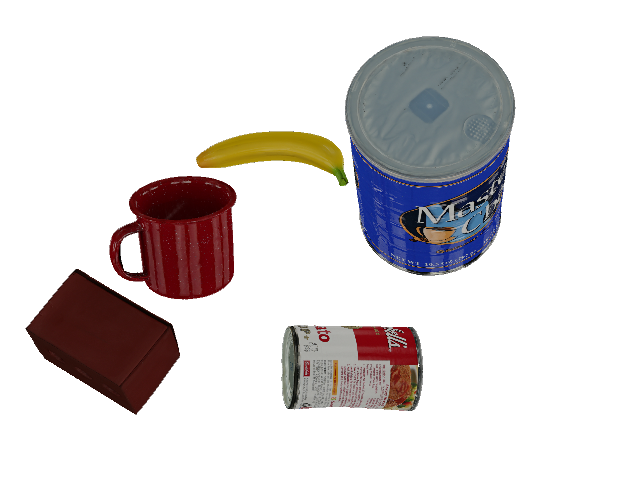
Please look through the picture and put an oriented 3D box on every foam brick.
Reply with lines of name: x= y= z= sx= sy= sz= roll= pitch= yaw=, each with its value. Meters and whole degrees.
foam brick: x=-0.138 y=0.066 z=0.686 sx=0.078 sy=0.051 sz=0.053 roll=28 pitch=-25 yaw=16

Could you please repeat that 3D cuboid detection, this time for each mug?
mug: x=-0.128 y=0.002 z=0.935 sx=0.117 sy=0.081 sz=0.093 roll=-18 pitch=32 yaw=-29

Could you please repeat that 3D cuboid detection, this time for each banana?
banana: x=-0.053 y=-0.108 z=1.317 sx=0.198 sy=0.037 sz=0.069 roll=7 pitch=38 yaw=17

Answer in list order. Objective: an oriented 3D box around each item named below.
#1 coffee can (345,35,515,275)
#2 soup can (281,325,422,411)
coffee can: x=0.072 y=-0.052 z=0.706 sx=0.103 sy=0.103 sz=0.140 roll=0 pitch=-26 yaw=6
soup can: x=0.023 y=0.102 z=0.853 sx=0.102 sy=0.068 sz=0.068 roll=2 pitch=0 yaw=-11
